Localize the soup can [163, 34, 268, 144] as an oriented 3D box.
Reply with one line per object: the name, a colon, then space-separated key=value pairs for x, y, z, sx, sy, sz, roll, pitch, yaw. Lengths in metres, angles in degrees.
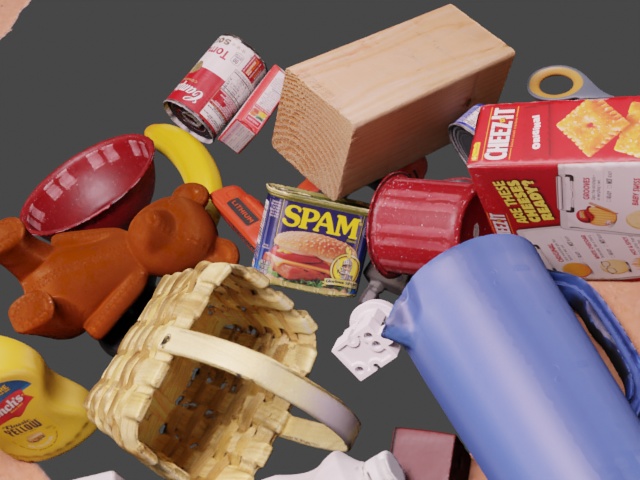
soup can: x=-0.112 y=-0.163 z=1.151 sx=0.069 sy=0.068 sz=0.102 roll=25 pitch=70 yaw=36

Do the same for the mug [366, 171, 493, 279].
mug: x=0.103 y=-0.016 z=0.902 sx=0.082 sy=0.093 sz=0.117 roll=6 pitch=37 yaw=35

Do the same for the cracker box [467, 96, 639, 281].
cracker box: x=0.241 y=-0.038 z=0.835 sx=0.214 sy=0.164 sz=0.072 roll=1 pitch=56 yaw=25

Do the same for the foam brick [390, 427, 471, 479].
foam brick: x=0.082 y=0.192 z=0.823 sx=0.051 sy=0.053 sz=0.078 roll=-1 pitch=59 yaw=25

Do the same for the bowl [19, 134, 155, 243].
bowl: x=-0.230 y=-0.041 z=1.113 sx=0.162 sy=0.055 sz=0.162 roll=-21 pitch=33 yaw=14

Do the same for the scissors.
scissors: x=0.274 y=-0.135 z=0.983 sx=0.202 sy=0.016 sz=0.096 roll=-11 pitch=54 yaw=18

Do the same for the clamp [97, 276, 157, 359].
clamp: x=-0.198 y=0.066 z=1.051 sx=0.120 sy=0.039 sz=0.171 roll=-26 pitch=46 yaw=8

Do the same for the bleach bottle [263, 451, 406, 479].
bleach bottle: x=-0.047 y=0.227 z=0.818 sx=0.251 sy=0.068 sz=0.102 roll=-34 pitch=51 yaw=16

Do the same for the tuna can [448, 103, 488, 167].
tuna can: x=0.156 y=-0.080 z=0.956 sx=0.033 sy=0.086 sz=0.086 roll=-40 pitch=50 yaw=-8

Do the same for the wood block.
wood block: x=0.067 y=-0.127 z=0.962 sx=0.205 sy=0.091 sz=0.090 roll=-27 pitch=57 yaw=-34

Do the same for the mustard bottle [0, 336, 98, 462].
mustard bottle: x=-0.283 y=0.132 z=0.945 sx=0.096 sy=0.191 sz=0.058 roll=-21 pitch=51 yaw=11

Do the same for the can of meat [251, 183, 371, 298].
can of meat: x=-0.006 y=0.001 z=0.953 sx=0.102 sy=0.057 sz=0.084 roll=12 pitch=98 yaw=-10

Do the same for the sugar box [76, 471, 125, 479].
sugar box: x=-0.208 y=0.290 z=0.896 sx=0.093 sy=0.048 sz=0.176 roll=-15 pitch=49 yaw=15

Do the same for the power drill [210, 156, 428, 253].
power drill: x=-0.013 y=-0.071 z=1.046 sx=0.187 sy=0.057 sz=0.185 roll=-39 pitch=50 yaw=-4

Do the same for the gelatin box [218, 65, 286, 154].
gelatin box: x=-0.065 y=-0.133 z=1.101 sx=0.073 sy=0.030 sz=0.089 roll=-56 pitch=8 yaw=-18

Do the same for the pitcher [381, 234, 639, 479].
pitcher: x=0.169 y=0.120 z=0.794 sx=0.149 sy=0.144 sz=0.243 roll=-38 pitch=53 yaw=13

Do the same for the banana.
banana: x=-0.139 y=-0.066 z=1.116 sx=0.069 sy=0.037 sz=0.198 roll=-24 pitch=51 yaw=5
